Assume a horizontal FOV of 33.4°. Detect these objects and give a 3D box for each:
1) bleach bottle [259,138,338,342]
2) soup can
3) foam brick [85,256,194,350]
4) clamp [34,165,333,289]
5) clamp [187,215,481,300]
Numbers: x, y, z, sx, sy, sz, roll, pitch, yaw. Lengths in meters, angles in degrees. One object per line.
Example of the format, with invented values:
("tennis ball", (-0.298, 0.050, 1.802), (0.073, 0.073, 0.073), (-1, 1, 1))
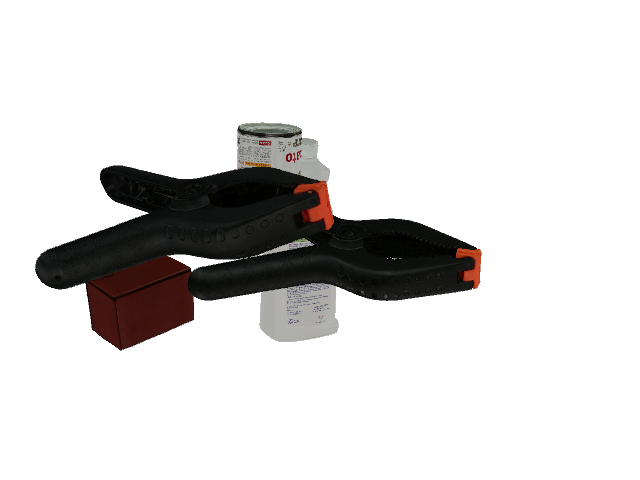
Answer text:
("bleach bottle", (-0.020, -0.003, 1.326), (0.102, 0.251, 0.068), (-8, 22, -32))
("soup can", (-0.054, -0.066, 1.101), (0.068, 0.102, 0.068), (3, 16, -1))
("foam brick", (-0.156, 0.050, 0.923), (0.078, 0.051, 0.053), (-22, 30, -34))
("clamp", (-0.081, -0.009, 0.629), (0.172, 0.039, 0.120), (-1, 38, 24))
("clamp", (0.019, 0.004, 0.825), (0.210, 0.036, 0.164), (4, 30, 10))
